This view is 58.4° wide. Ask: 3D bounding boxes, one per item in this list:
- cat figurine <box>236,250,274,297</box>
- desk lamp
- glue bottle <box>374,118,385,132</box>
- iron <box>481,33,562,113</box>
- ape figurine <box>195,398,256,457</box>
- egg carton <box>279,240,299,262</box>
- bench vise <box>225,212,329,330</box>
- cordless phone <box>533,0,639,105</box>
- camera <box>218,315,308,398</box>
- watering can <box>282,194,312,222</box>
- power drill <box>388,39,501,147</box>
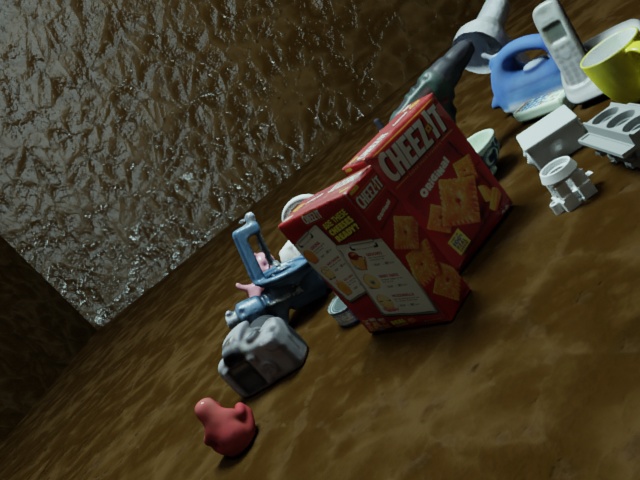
[{"bbox_3d":[-0.143,0.085,1.360,0.128,0.118,0.067,-45,14,-19],"label":"cat figurine"},{"bbox_3d":[0.419,-0.438,1.305,0.203,0.214,0.117,-48,15,-28],"label":"desk lamp"},{"bbox_3d":[0.177,-0.207,1.306,0.037,0.173,0.078,-48,16,-30],"label":"glue bottle"},{"bbox_3d":[0.435,-0.352,1.138,0.119,0.141,0.257,-45,14,-20],"label":"iron"},{"bbox_3d":[-0.142,0.263,0.827,0.078,0.092,0.076,-40,13,2],"label":"ape figurine"},{"bbox_3d":[-0.033,0.014,1.394,0.107,0.069,0.150,-30,16,36],"label":"egg carton"},{"bbox_3d":[-0.106,0.070,1.080,0.208,0.220,0.121,-47,15,-28],"label":"bench vise"},{"bbox_3d":[0.443,-0.329,0.941,0.147,0.185,0.094,-24,21,50],"label":"cordless phone"},{"bbox_3d":[-0.098,0.174,0.980,0.143,0.101,0.137,-34,15,24],"label":"camera"},{"bbox_3d":[0.011,0.002,1.033,0.101,0.194,0.172,-41,13,-3],"label":"watering can"},{"bbox_3d":[0.255,-0.241,1.122,0.229,0.208,0.075,-39,14,7],"label":"power drill"}]
